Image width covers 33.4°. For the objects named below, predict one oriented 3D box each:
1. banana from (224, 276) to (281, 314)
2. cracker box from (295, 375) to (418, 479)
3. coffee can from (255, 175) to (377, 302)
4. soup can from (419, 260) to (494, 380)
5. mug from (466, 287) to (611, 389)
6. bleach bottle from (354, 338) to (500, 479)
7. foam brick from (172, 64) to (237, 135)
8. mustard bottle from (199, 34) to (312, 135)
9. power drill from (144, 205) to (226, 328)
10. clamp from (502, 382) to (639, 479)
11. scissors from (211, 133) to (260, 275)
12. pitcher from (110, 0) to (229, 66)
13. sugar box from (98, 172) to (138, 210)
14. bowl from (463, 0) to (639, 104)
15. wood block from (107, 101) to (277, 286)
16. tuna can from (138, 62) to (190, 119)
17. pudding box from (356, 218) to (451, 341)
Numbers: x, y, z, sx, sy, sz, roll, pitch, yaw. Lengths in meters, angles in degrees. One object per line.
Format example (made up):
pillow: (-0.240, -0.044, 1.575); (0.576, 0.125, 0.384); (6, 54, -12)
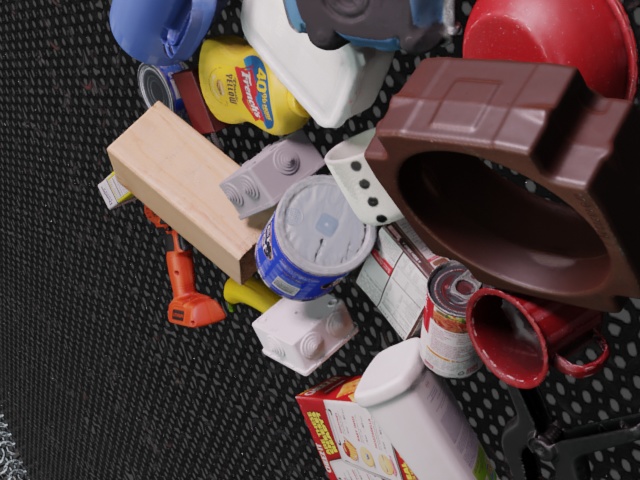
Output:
banana: (-0.073, 0.080, 1.373); (0.198, 0.037, 0.069); (17, 148, 54)
cracker box: (0.077, 0.242, 1.226); (0.214, 0.072, 0.164); (-10, 104, 60)
coffee can: (-0.007, 0.001, 1.109); (0.103, 0.102, 0.140); (60, 163, 6)
soup can: (0.130, 0.077, 1.006); (0.069, 0.068, 0.102); (43, 151, 31)
mug: (0.192, 0.073, 0.900); (0.117, 0.081, 0.093); (37, 141, 39)
bleach bottle: (0.132, 0.227, 1.081); (0.068, 0.102, 0.251); (-26, 103, 27)
foam brick: (-0.127, -0.168, 1.243); (0.051, 0.052, 0.078); (0, 114, 58)
mustard bottle: (-0.055, -0.161, 1.129); (0.192, 0.058, 0.096); (21, 125, 49)
power drill: (-0.176, 0.020, 1.434); (0.185, 0.057, 0.187); (1, 101, 65)
clamp: (0.222, 0.186, 0.987); (0.165, 0.036, 0.210); (30, 140, 35)
scissors: (-0.095, -0.034, 1.333); (0.202, 0.016, 0.096); (57, 150, 11)
pitcher: (-0.148, -0.270, 1.115); (0.145, 0.149, 0.243); (44, 153, -2)
sugar box: (-0.223, -0.091, 1.412); (0.048, 0.093, 0.176); (64, 151, 1)
bowl: (0.161, -0.137, 0.814); (0.162, 0.055, 0.162); (38, 142, 37)
wood block: (-0.139, -0.055, 1.250); (0.206, 0.090, 0.091); (39, 163, 13)
tuna can: (-0.195, -0.190, 1.349); (0.086, 0.033, 0.086); (37, 141, 38)
pudding box: (0.087, 0.039, 1.083); (0.090, 0.039, 0.114); (50, 150, 21)
